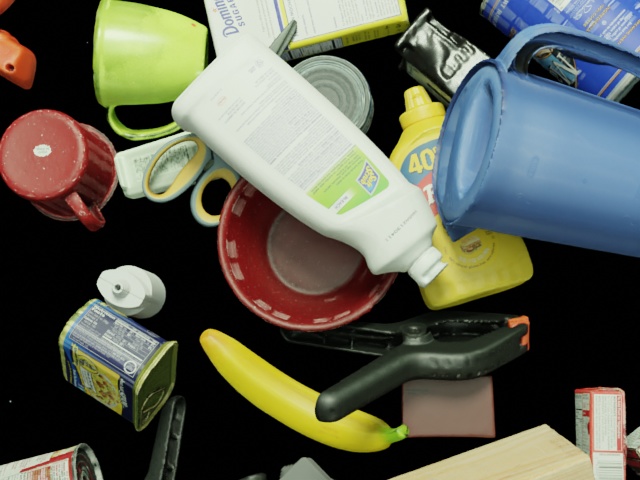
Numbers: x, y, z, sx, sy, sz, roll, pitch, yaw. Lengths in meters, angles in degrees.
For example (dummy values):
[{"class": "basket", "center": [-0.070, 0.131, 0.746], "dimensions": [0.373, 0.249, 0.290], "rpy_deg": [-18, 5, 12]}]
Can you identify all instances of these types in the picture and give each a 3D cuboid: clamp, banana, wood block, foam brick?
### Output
[{"class": "clamp", "center": [0.071, 0.088, 0.896], "dimensions": [0.209, 0.165, 0.036], "rpy_deg": [-10, 113, -16]}, {"class": "banana", "center": [-0.015, 0.135, 0.913], "dimensions": [0.198, 0.070, 0.037], "rpy_deg": [23, 43, 15]}, {"class": "wood block", "center": [0.111, 0.230, 0.840], "dimensions": [0.206, 0.090, 0.091], "rpy_deg": [-18, 101, -9]}, {"class": "foam brick", "center": [0.107, 0.141, 0.905], "dimensions": [0.078, 0.051, 0.053], "rpy_deg": [0, 82, 6]}, {"class": "clamp", "center": [-0.137, 0.223, 0.923], "dimensions": [0.171, 0.039, 0.120], "rpy_deg": [-44, 58, 3]}]

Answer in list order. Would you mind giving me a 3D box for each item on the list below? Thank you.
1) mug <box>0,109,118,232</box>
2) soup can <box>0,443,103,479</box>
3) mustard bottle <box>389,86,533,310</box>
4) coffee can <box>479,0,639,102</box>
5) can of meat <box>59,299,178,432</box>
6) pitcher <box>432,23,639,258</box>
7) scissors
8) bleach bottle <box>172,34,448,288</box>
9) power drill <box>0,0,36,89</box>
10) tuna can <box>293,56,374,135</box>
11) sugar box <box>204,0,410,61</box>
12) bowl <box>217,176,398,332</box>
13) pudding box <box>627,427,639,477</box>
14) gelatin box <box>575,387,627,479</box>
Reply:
[{"class": "mug", "center": [-0.229, -0.058, 0.948], "dimensions": [0.093, 0.081, 0.117], "rpy_deg": [-31, 81, 1]}, {"class": "soup can", "center": [-0.245, 0.222, 0.921], "dimensions": [0.102, 0.068, 0.068], "rpy_deg": [-16, 81, 4]}, {"class": "mustard bottle", "center": [0.110, -0.042, 0.925], "dimensions": [0.096, 0.058, 0.191], "rpy_deg": [-17, 81, -1]}, {"class": "coffee can", "center": [0.222, -0.188, 0.910], "dimensions": [0.140, 0.103, 0.103], "rpy_deg": [43, 88, 9]}, {"class": "can of meat", "center": [-0.173, 0.106, 0.913], "dimensions": [0.084, 0.102, 0.057], "rpy_deg": [30, 56, 11]}, {"class": "pitcher", "center": [0.224, -0.062, 0.850], "dimensions": [0.242, 0.149, 0.145], "rpy_deg": [12, 68, -13]}, {"class": "scissors", "center": [-0.068, -0.093, 0.940], "dimensions": [0.202, 0.016, 0.096], "rpy_deg": [-41, 93, 0]}, {"class": "bleach bottle", "center": [0.000, -0.052, 0.879], "dimensions": [0.251, 0.068, 0.102], "rpy_deg": [44, 88, 8]}, {"class": "power drill", "center": [-0.257, -0.238, 0.989], "dimensions": [0.184, 0.057, 0.187], "rpy_deg": [28, 83, 12]}, {"class": "tuna can", "center": [0.005, -0.121, 0.958], "dimensions": [0.086, 0.033, 0.086], "rpy_deg": [-1, 83, 6]}, {"class": "sugar box", "center": [-0.014, -0.216, 0.967], "dimensions": [0.176, 0.048, 0.093], "rpy_deg": [-13, 84, 7]}, {"class": "bowl", "center": [-0.006, 0.001, 0.931], "dimensions": [0.162, 0.055, 0.162], "rpy_deg": [-1, 81, 6]}, {"class": "pudding box", "center": [0.300, 0.149, 0.865], "dimensions": [0.113, 0.090, 0.039], "rpy_deg": [-40, 80, -1]}, {"class": "gelatin box", "center": [0.231, 0.166, 0.878], "dimensions": [0.030, 0.073, 0.089], "rpy_deg": [1, 82, 4]}]
